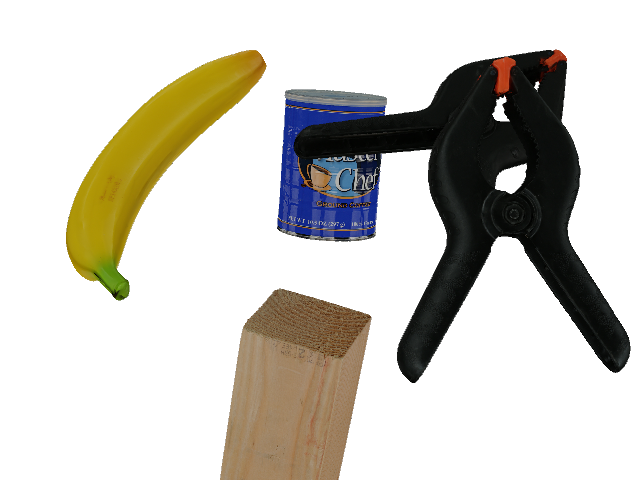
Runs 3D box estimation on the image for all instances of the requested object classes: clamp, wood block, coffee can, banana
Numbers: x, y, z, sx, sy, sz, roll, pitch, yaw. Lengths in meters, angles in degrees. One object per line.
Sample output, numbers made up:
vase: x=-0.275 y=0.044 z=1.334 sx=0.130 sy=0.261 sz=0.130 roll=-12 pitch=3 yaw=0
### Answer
clamp: x=0.087 y=-0.005 z=0.554 sx=0.120 sy=0.171 sz=0.039 roll=-11 pitch=-5 yaw=-11
wood block: x=-0.026 y=0.160 z=0.929 sx=0.090 sy=0.206 sz=0.090 roll=16 pitch=25 yaw=13
coffee can: x=0.011 y=-0.078 z=1.080 sx=0.103 sy=0.140 sz=0.103 roll=4 pitch=12 yaw=-1
banana: x=-0.098 y=-0.044 z=0.629 sx=0.070 sy=0.197 sz=0.037 roll=13 pitch=-35 yaw=18
clamp: x=0.109 y=-0.067 z=0.755 sx=0.209 sy=0.165 sz=0.036 roll=-31 pitch=-30 yaw=-21
